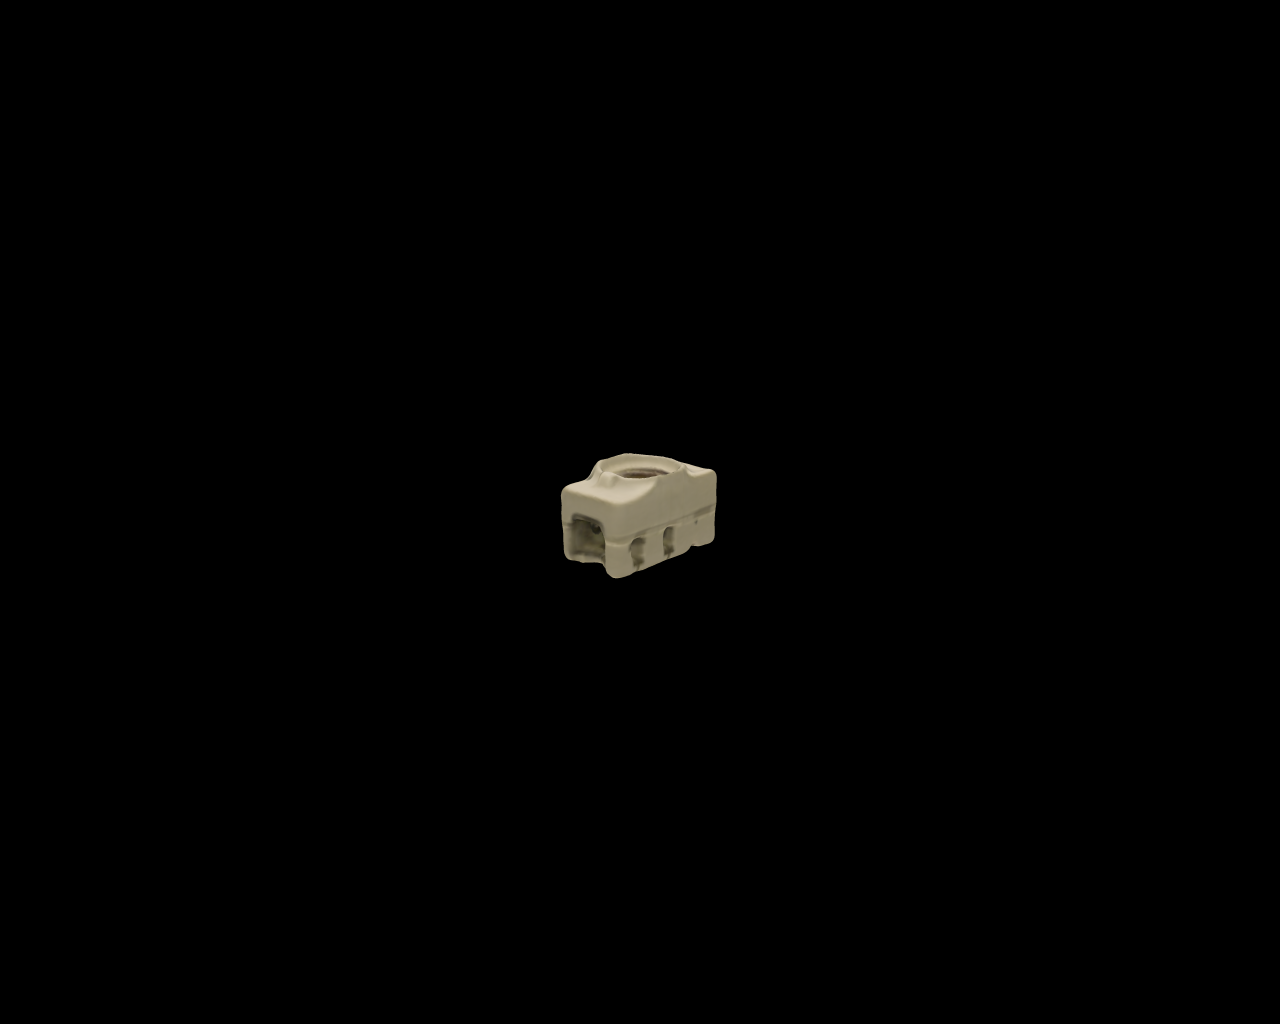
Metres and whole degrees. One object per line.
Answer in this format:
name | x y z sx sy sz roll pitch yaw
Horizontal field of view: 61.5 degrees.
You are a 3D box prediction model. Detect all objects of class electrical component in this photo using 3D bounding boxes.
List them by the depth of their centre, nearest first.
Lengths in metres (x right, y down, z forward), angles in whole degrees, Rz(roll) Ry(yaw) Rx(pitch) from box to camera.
electrical component | 0.001 -0.003 0.650 0.050 0.055 0.090 18 26 41
